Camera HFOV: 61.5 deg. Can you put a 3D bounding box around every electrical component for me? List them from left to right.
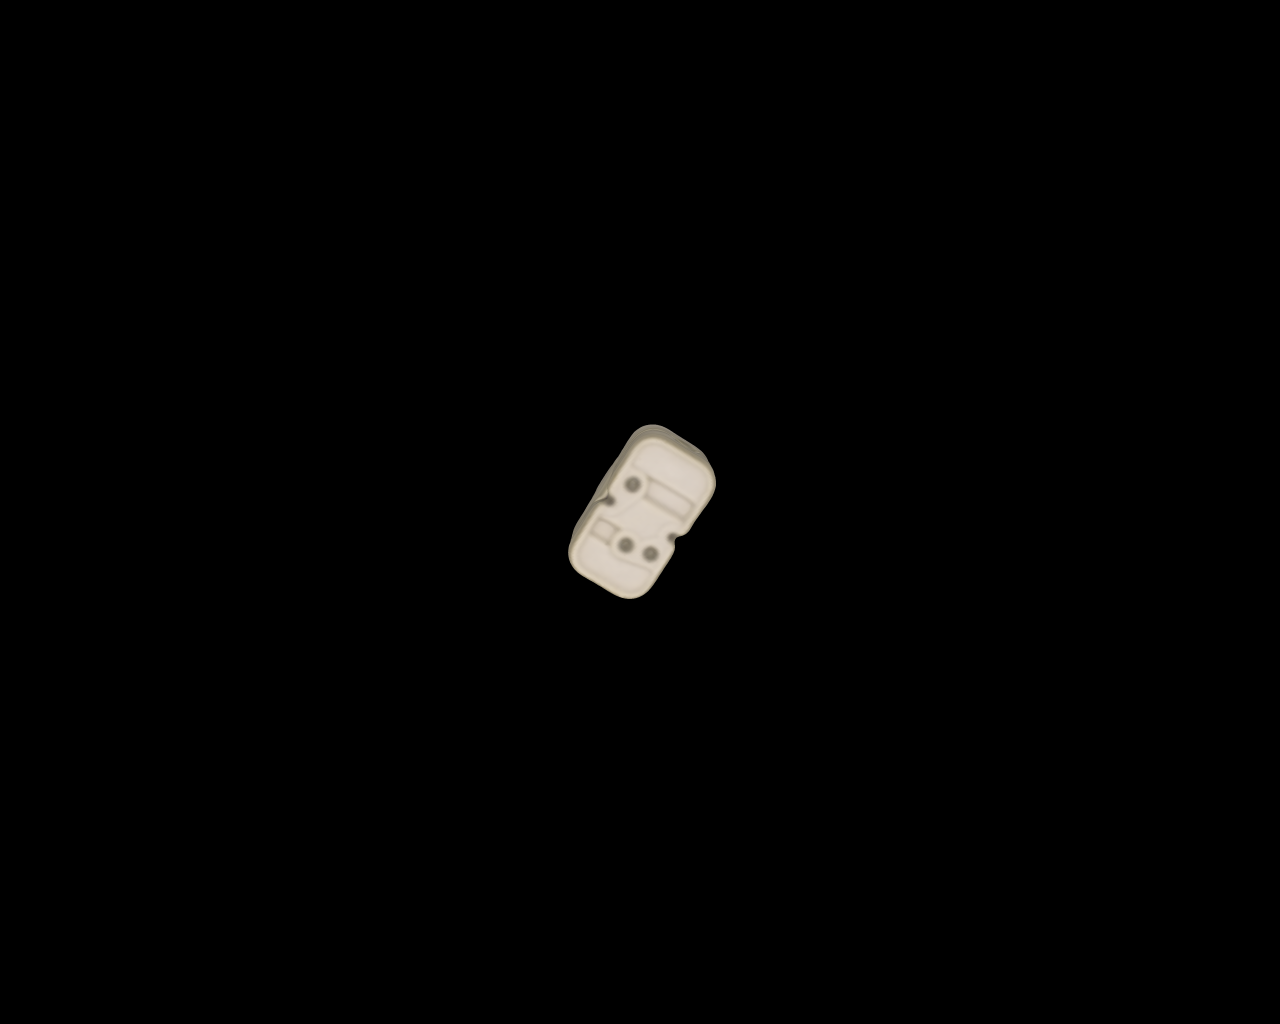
[{"bbox_3d":[0.001,-0.003,0.650,0.054,0.095,0.059,31,11,-7],"label":"electrical component"}]
